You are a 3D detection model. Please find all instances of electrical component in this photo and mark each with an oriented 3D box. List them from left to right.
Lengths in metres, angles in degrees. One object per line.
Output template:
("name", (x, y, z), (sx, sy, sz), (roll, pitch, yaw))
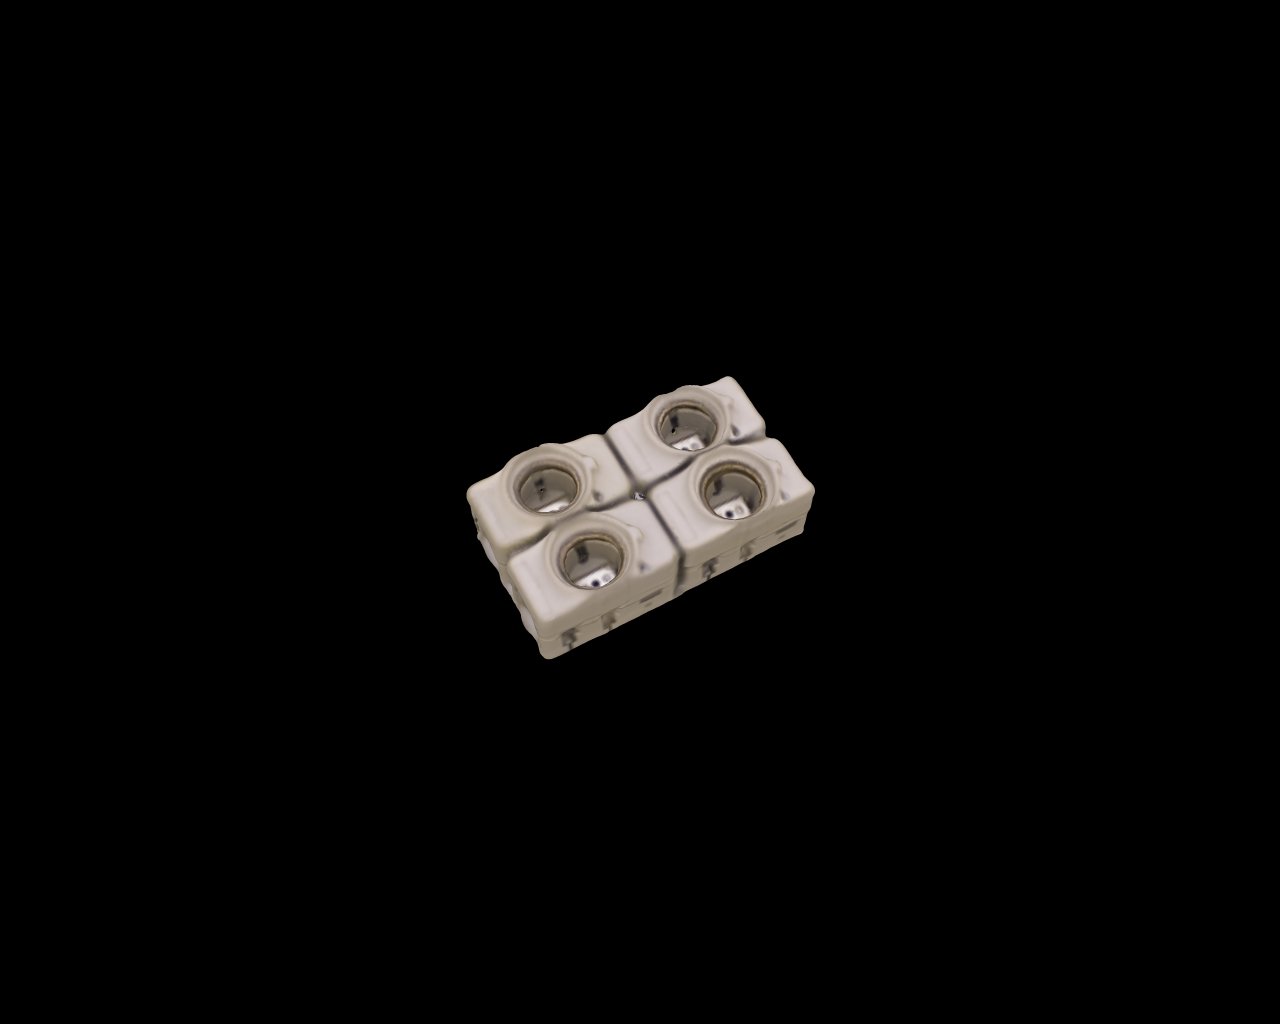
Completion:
("electrical component", (0.001, -0.003, 0.650), (0.186, 0.105, 0.060), (-25, -27, -14))
